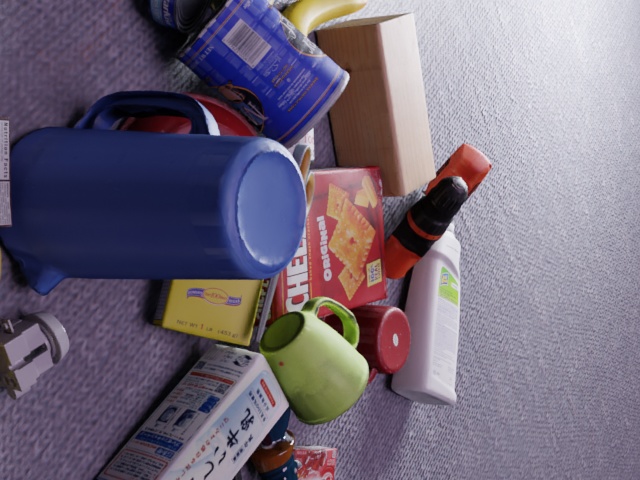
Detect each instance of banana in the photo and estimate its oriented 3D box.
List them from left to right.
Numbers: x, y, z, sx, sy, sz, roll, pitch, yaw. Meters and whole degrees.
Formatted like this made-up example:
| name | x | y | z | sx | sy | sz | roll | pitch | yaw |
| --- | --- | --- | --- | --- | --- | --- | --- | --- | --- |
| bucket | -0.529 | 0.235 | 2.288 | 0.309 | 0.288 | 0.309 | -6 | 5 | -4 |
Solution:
| name | x | y | z | sx | sy | sz | roll | pitch | yaw |
| --- | --- | --- | --- | --- | --- | --- | --- | --- | --- |
| banana | -0.006 | -0.247 | 1.208 | 0.037 | 0.069 | 0.197 | -59 | 180 | 40 |

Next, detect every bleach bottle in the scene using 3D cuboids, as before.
| name | x | y | z | sx | sy | sz | roll | pitch | yaw |
| --- | --- | --- | --- | --- | --- | --- | --- | --- | --- |
| bleach bottle | 0.157 | 0.093 | 1.458 | 0.102 | 0.068 | 0.251 | 33 | 62 | -52 |

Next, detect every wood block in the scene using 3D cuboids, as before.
| name | x | y | z | sx | sy | sz | roll | pitch | yaw |
| --- | --- | --- | --- | --- | --- | --- | --- | --- | --- |
| wood block | 0.070 | -0.163 | 1.296 | 0.090 | 0.091 | 0.206 | -30 | 116 | -51 |

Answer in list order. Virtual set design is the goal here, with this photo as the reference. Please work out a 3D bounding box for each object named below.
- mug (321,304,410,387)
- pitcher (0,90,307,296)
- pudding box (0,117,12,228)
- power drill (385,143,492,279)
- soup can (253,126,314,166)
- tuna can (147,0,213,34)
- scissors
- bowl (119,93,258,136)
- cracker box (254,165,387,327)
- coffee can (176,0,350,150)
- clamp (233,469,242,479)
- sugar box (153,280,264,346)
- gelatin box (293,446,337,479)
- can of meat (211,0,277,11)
| name | x | y | z | sx | sy | sz | roll | pitch | yaw |
| --- | --- | --- | --- | --- | --- | --- | --- | --- | --- |
| mug | 0.052 | 0.129 | 1.286 | 0.093 | 0.082 | 0.117 | 53 | 49 | -42 |
| pitcher | -0.133 | -0.038 | 0.866 | 0.144 | 0.243 | 0.149 | -32 | 118 | -51 |
| pudding box | -0.290 | -0.052 | 0.818 | 0.113 | 0.039 | 0.090 | -4 | 94 | -57 |
| power drill | 0.155 | -0.050 | 1.375 | 0.057 | 0.185 | 0.187 | 41 | 43 | 2 |
| soup can | -0.041 | -0.131 | 1.148 | 0.068 | 0.069 | 0.102 | 2 | 85 | -56 |
| tuna can | -0.131 | -0.243 | 1.019 | 0.086 | 0.034 | 0.086 | 22 | 90 | -78 |
| scissors | -0.033 | 0.005 | 1.073 | 0.096 | 0.016 | 0.202 | 28 | 73 | -77 |
| bowl | -0.113 | -0.062 | 0.993 | 0.161 | 0.055 | 0.162 | 2 | 85 | -22 |
| cracker box | -0.008 | 0.001 | 1.203 | 0.213 | 0.072 | 0.164 | -10 | 99 | -54 |
| coffee can | -0.056 | -0.171 | 1.053 | 0.140 | 0.103 | 0.102 | 41 | 53 | -14 |
| clamp | -0.095 | 0.351 | 1.116 | 0.164 | 0.036 | 0.210 | -54 | 133 | -39 |
| sugar box | -0.097 | 0.009 | 1.050 | 0.093 | 0.048 | 0.176 | 14 | 85 | -20 |
| gelatin box | -0.017 | 0.277 | 1.235 | 0.089 | 0.030 | 0.073 | 16 | 78 | -55 |
| can of meat | -0.081 | -0.279 | 1.104 | 0.083 | 0.058 | 0.102 | -59 | 136 | -33 |
